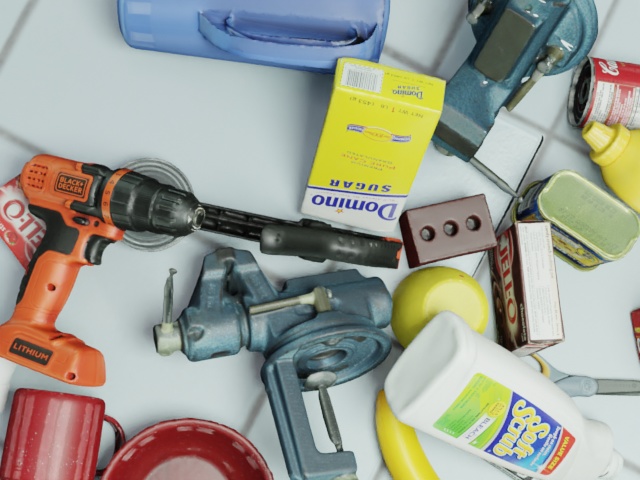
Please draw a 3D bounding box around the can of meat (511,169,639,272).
[{"bbox_3d":[0.238,-0.018,0.994,0.102,0.084,0.057,34,82,0],"label":"can of meat"}]

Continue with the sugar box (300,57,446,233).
[{"bbox_3d":[0.043,-0.078,0.944,0.093,0.176,0.048,13,51,-2],"label":"sugar box"}]

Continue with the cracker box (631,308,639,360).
[{"bbox_3d":[0.413,0.074,0.956,0.213,0.164,0.072,-11,87,-5],"label":"cracker box"}]

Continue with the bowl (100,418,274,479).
[{"bbox_3d":[-0.119,0.240,0.955,0.162,0.055,0.162,1,82,-8],"label":"bowl"}]

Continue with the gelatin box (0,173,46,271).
[{"bbox_3d":[-0.260,-0.018,0.988,0.073,0.030,0.089,-36,87,-6],"label":"gelatin box"}]

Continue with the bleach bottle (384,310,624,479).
[{"bbox_3d":[0.181,0.155,0.942,0.250,0.068,0.103,27,112,-28],"label":"bleach bottle"}]

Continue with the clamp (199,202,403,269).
[{"bbox_3d":[-0.006,0.001,0.945,0.209,0.165,0.036,10,95,-28],"label":"clamp"}]

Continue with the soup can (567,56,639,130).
[{"bbox_3d":[0.296,-0.134,1.018,0.102,0.068,0.068,8,84,-3],"label":"soup can"}]

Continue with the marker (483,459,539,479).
[{"bbox_3d":[0.181,0.213,1.000,0.121,0.020,0.020,33,83,0],"label":"marker"}]

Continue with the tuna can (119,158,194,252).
[{"bbox_3d":[-0.158,-0.032,0.994,0.086,0.034,0.086,0,84,-4],"label":"tuna can"}]

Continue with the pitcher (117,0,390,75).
[{"bbox_3d":[-0.057,-0.215,0.968,0.243,0.149,0.145,4,84,0],"label":"pitcher"}]

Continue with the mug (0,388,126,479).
[{"bbox_3d":[-0.226,0.178,0.948,0.117,0.093,0.081,15,77,-33],"label":"mug"}]

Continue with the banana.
[{"bbox_3d":[0.109,0.227,0.988,0.198,0.037,0.069,45,58,-1],"label":"banana"}]

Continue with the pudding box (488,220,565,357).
[{"bbox_3d":[0.187,0.046,0.975,0.039,0.090,0.113,-4,77,-7],"label":"pudding box"}]

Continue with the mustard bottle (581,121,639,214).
[{"bbox_3d":[0.319,-0.049,0.984,0.191,0.058,0.096,34,42,-13],"label":"mustard bottle"}]

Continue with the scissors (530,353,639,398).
[{"bbox_3d":[0.239,0.156,1.009,0.201,0.016,0.096,18,81,0],"label":"scissors"}]

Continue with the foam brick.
[{"bbox_3d":[0.118,-0.008,1.001,0.078,0.051,0.053,-14,85,-5],"label":"foam brick"}]

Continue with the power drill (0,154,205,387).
[{"bbox_3d":[-0.197,0.027,0.917,0.185,0.057,0.187,14,85,27],"label":"power drill"}]
